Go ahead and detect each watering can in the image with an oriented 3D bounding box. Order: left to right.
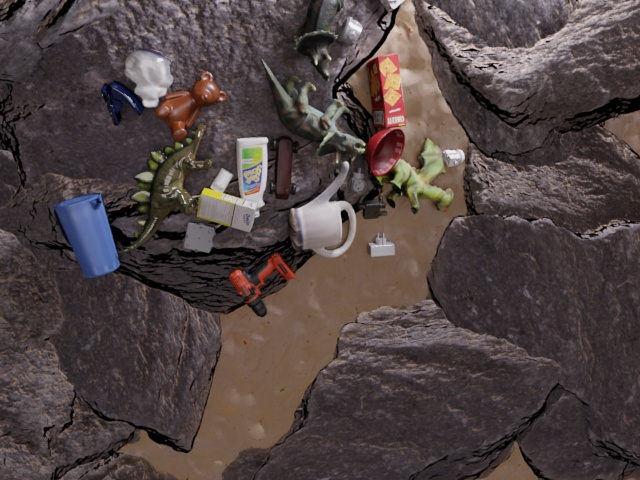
[{"bbox_3d":[0.005,-0.083,1.655,0.225,0.106,0.340,-10,121,-9],"label":"watering can"}]

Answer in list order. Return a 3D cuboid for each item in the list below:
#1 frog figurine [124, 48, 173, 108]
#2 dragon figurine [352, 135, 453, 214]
[{"bbox_3d":[-0.504,-0.472,1.507,0.137,0.123,0.160,11,88,-31],"label":"frog figurine"},{"bbox_3d":[0.302,-0.241,1.711,0.245,0.122,0.407,-41,102,-18],"label":"dragon figurine"}]
